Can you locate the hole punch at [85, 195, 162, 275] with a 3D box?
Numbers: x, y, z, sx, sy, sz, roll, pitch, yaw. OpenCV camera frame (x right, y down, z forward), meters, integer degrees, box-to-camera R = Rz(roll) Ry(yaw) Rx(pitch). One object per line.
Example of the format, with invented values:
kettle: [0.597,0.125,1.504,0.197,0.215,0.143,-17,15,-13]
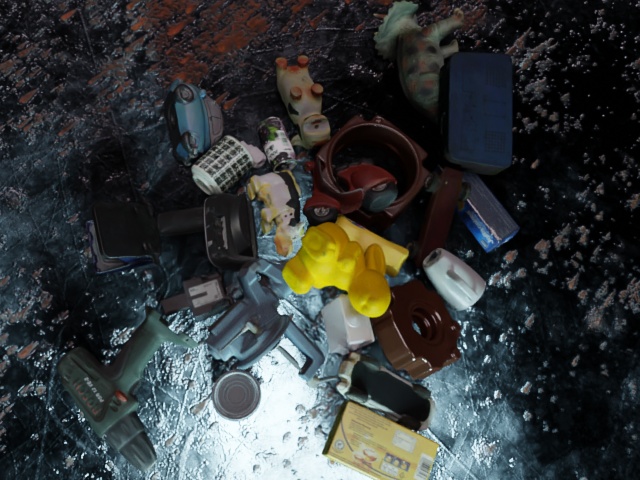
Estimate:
hole punch: [-0.356,-0.003,0.967,0.116,0.092,0.142,-3,64,-40]

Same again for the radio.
radio: [0.303,-0.248,1.055,0.131,0.073,0.229,3,82,-6]

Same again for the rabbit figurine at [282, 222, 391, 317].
rabbit figurine: [0.047,0.060,0.888,0.173,0.162,0.121,40,112,20]

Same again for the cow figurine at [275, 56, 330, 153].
cow figurine: [-0.034,-0.265,1.089,0.085,0.127,0.195,-16,59,-14]

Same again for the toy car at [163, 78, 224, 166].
toy car: [-0.240,-0.230,1.049,0.103,0.109,0.161,-10,80,-30]

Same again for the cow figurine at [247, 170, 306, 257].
cow figurine: [-0.069,-0.052,1.026,0.098,0.068,0.167,-18,75,-21]

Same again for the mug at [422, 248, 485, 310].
mug: [0.242,0.071,0.986,0.107,0.110,0.081,44,99,-12]

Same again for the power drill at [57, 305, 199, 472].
power drill: [-0.297,0.229,0.890,0.232,0.086,0.207,38,77,9]

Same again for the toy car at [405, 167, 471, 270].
toy car: [0.226,-0.039,1.036,0.089,0.053,0.202,13,93,-15]

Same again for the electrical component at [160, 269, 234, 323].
electrical component: [-0.218,0.107,0.955,0.119,0.047,0.075,-23,74,-14]

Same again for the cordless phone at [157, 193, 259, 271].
cordless phone: [-0.211,-0.009,0.991,0.184,0.088,0.146,-9,68,0]

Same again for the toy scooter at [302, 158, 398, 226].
toy scooter: [0.041,-0.101,0.963,0.184,0.075,0.135,-21,63,-16]

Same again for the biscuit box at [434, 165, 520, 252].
biscuit box: [0.311,-0.076,1.088,0.063,0.059,0.203,-30,76,-18]

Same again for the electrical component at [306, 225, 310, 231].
electrical component: [-0.002,-0.003,0.999,0.021,0.094,0.063,-33,81,-24]

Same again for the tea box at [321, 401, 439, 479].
tea box: [0.099,0.350,0.899,0.170,0.068,0.098,26,68,3]

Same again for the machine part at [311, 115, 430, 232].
machine part: [0.100,-0.134,1.067,0.201,0.087,0.201,41,70,6]

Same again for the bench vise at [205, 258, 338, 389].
bench vise: [-0.069,0.151,0.929,0.240,0.129,0.223,48,60,-11]

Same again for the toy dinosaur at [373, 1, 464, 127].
toy dinosaur: [0.227,-0.355,1.154,0.192,0.131,0.404,-11,76,1]

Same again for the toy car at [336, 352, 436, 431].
toy car: [0.114,0.261,0.917,0.201,0.056,0.073,32,67,-17]

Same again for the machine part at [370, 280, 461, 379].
machine part: [0.172,0.154,0.949,0.179,0.056,0.179,22,48,-27]
